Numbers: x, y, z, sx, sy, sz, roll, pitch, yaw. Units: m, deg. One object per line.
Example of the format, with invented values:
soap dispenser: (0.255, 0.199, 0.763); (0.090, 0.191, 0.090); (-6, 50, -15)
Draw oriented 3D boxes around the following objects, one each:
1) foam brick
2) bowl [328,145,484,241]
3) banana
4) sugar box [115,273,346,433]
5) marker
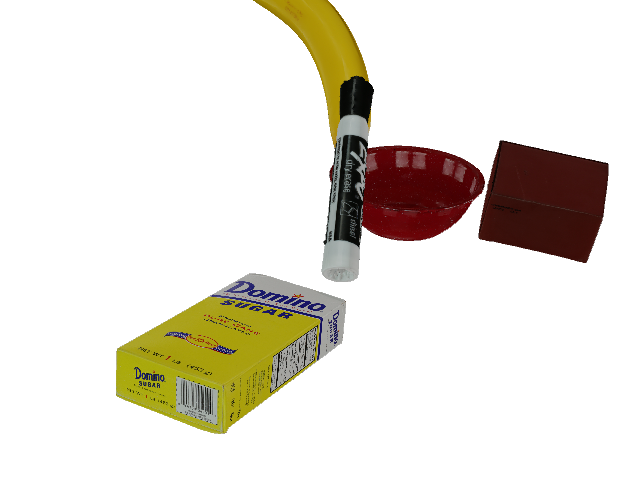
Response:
foam brick: (0.154, -0.027, 0.736); (0.078, 0.051, 0.053); (14, -37, 6)
bowl: (0.089, -0.044, 1.119); (0.162, 0.055, 0.162); (1, 28, -1)
banana: (-0.004, -0.152, 0.865); (0.070, 0.198, 0.037); (-37, -20, 7)
sugar box: (-0.062, 0.078, 0.797); (0.093, 0.048, 0.175); (16, 26, 25)
marker: (0.015, -0.036, 0.568); (0.020, 0.121, 0.020); (5, -27, 2)
